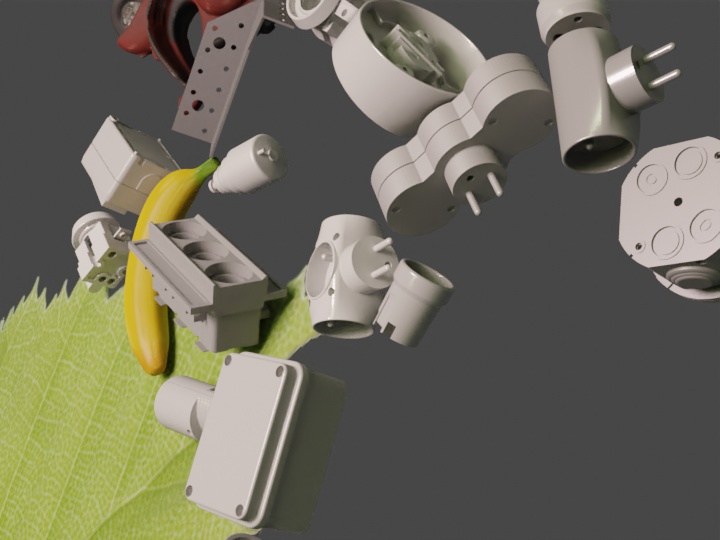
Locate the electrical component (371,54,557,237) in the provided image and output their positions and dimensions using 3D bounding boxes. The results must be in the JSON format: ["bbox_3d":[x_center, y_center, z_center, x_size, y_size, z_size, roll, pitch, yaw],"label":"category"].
[{"bbox_3d":[0.071,-0.067,0.691,0.138,0.052,0.073,-42,47,25],"label":"electrical component"}]

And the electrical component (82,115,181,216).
[{"bbox_3d":[-0.212,-0.093,0.990,0.061,0.062,0.096,-55,43,13],"label":"electrical component"}]

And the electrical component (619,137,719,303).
[{"bbox_3d":[0.179,-0.027,0.562,0.080,0.051,0.080,-22,57,38],"label":"electrical component"}]

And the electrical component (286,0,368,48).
[{"bbox_3d":[-0.020,-0.208,0.848,0.078,0.057,0.058,36,99,48],"label":"electrical component"}]

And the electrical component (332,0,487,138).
[{"bbox_3d":[0.033,-0.141,0.735,0.064,0.099,0.099,-39,48,36],"label":"electrical component"}]

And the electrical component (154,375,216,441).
[{"bbox_3d":[-0.115,0.108,0.810,0.081,0.043,0.043,9,79,48],"label":"electrical component"}]

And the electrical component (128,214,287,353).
[{"bbox_3d":[-0.122,0.011,0.842,0.121,0.079,0.063,38,130,48],"label":"electrical component"}]

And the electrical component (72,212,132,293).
[{"bbox_3d":[-0.239,-0.021,0.998,0.066,0.048,0.055,-47,52,21],"label":"electrical component"}]

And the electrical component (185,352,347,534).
[{"bbox_3d":[-0.066,0.118,0.744,0.078,0.057,0.113,6,76,47],"label":"electrical component"}]

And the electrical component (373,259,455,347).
[{"bbox_3d":[0.034,0.022,0.700,0.040,0.040,0.046,44,110,47],"label":"electrical component"}]

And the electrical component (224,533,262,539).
[{"bbox_3d":[-0.083,0.213,0.721,0.047,0.055,0.055,-49,44,23],"label":"electrical component"}]

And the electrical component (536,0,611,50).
[{"bbox_3d":[0.133,-0.170,0.681,0.045,0.045,0.055,-28,54,35],"label":"electrical component"}]

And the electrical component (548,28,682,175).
[{"bbox_3d":[0.152,-0.106,0.632,0.079,0.044,0.077,-24,56,37],"label":"electrical component"}]

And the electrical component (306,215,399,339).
[{"bbox_3d":[0.000,0.000,0.732,0.079,0.044,0.077,-29,51,56],"label":"electrical component"}]

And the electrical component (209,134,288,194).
[{"bbox_3d":[-0.094,-0.081,0.879,0.078,0.040,0.040,-22,57,39],"label":"electrical component"}]
